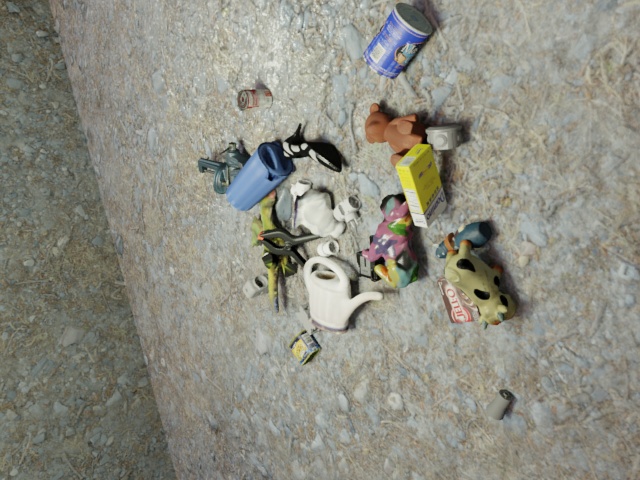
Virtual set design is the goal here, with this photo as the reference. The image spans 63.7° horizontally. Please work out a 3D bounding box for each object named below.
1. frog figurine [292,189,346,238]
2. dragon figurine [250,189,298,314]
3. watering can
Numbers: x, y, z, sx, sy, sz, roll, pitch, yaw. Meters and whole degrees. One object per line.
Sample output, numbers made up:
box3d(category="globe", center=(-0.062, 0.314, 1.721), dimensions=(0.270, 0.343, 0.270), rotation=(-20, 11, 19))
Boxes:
box3d(category="frog figurine", center=(0.005, -0.078, 1.544), dimensions=(0.159, 0.124, 0.135), rotation=(15, 108, 6))
box3d(category="dragon figurine", center=(-0.182, 0.026, 1.790), dimensions=(0.246, 0.122, 0.403), rotation=(43, 130, 55))
box3d(category="watering can", center=(0.055, 0.180, 1.524), dimensions=(0.351, 0.105, 0.221), rotation=(27, 121, 48))
